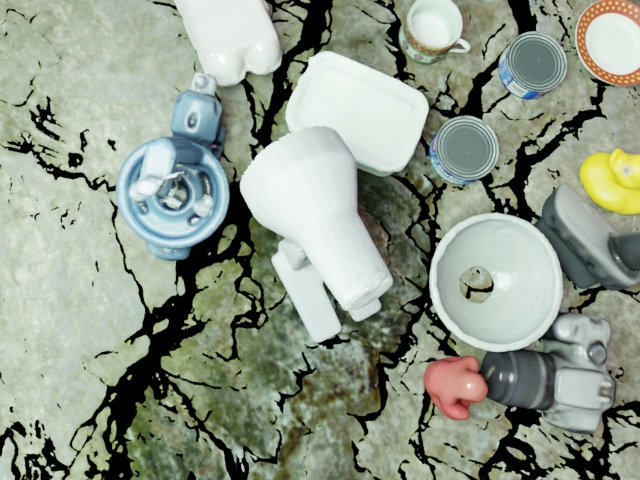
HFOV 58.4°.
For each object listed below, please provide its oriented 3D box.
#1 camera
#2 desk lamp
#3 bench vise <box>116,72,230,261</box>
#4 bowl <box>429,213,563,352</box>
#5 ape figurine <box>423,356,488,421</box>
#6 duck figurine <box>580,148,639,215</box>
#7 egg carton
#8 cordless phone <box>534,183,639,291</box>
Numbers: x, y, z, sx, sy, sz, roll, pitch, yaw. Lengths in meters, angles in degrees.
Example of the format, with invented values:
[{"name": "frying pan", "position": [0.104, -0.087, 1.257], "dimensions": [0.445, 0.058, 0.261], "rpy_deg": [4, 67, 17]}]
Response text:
[{"name": "camera", "position": [0.274, 0.155, 0.692], "dimensions": [0.137, 0.100, 0.143], "rpy_deg": [9, 81, -6]}, {"name": "desk lamp", "position": [0.006, 0.002, 0.622], "dimensions": [0.118, 0.213, 0.203], "rpy_deg": [-28, 86, -10]}, {"name": "bench vise", "position": [-0.161, -0.090, 0.610], "dimensions": [0.121, 0.219, 0.207], "rpy_deg": [-4, 83, -7]}, {"name": "bowl", "position": [0.207, 0.054, 0.711], "dimensions": [0.167, 0.074, 0.167], "rpy_deg": [1, 82, -7]}, {"name": "ape figurine", "position": [0.168, 0.173, 0.681], "dimensions": [0.076, 0.092, 0.078], "rpy_deg": [35, 79, -1]}, {"name": "duck figurine", "position": [0.407, -0.081, 0.750], "dimensions": [0.104, 0.086, 0.077], "rpy_deg": [38, 79, -1]}, {"name": "egg carton", "position": [-0.113, -0.269, 0.717], "dimensions": [0.107, 0.069, 0.150], "rpy_deg": [-24, 86, -10]}, {"name": "cordless phone", "position": [0.352, -0.011, 0.683], "dimensions": [0.147, 0.185, 0.094], "rpy_deg": [42, 79, 0]}]
